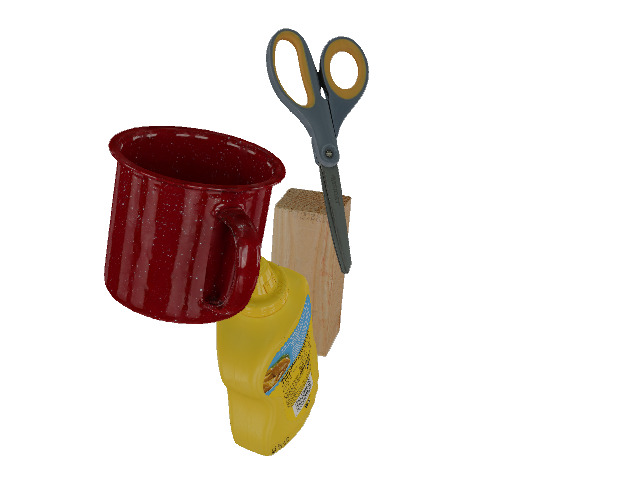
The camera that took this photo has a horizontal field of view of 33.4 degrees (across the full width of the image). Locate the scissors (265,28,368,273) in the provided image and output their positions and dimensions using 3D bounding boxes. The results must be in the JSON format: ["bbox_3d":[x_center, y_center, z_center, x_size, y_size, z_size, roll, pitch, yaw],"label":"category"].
[{"bbox_3d":[0.018,-0.082,0.867,0.096,0.202,0.016,-23,-2,-25],"label":"scissors"}]

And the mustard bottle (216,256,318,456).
[{"bbox_3d":[-0.039,0.074,0.776,0.058,0.096,0.191,20,-33,17],"label":"mustard bottle"}]

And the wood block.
[{"bbox_3d":[-0.017,0.042,1.475,0.090,0.206,0.090,9,22,10],"label":"wood block"}]

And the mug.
[{"bbox_3d":[-0.064,-0.003,0.562,0.093,0.081,0.117,-5,27,-35],"label":"mug"}]
